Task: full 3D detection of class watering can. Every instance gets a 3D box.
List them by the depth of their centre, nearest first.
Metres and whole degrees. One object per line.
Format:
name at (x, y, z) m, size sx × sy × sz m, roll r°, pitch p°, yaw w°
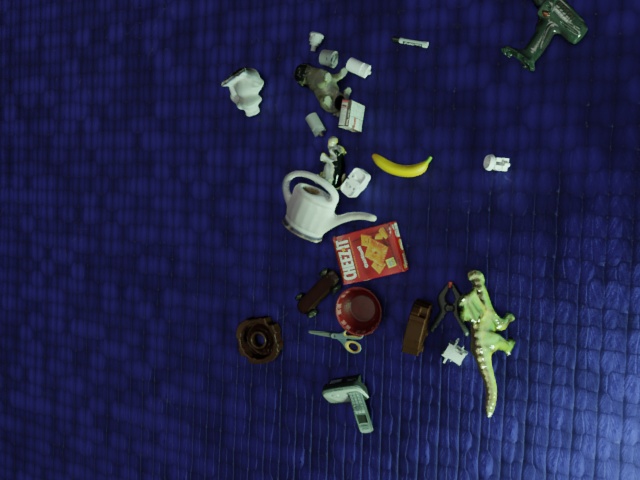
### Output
watering can at (0.005, -0.085, 1.696) m, size 0.350 × 0.105 × 0.220 m, roll 33°, pitch 121°, yaw 18°

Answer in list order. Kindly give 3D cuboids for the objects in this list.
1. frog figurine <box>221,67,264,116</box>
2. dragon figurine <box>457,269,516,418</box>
frog figurine at (-0.257, -0.530, 1.838) m, size 0.136 × 0.125 × 0.157 m, roll -31°, pitch 117°, yaw 13°
dragon figurine at (0.441, 0.252, 1.447) m, size 0.121 × 0.420 × 0.240 m, roll -24°, pitch 122°, yaw 37°
